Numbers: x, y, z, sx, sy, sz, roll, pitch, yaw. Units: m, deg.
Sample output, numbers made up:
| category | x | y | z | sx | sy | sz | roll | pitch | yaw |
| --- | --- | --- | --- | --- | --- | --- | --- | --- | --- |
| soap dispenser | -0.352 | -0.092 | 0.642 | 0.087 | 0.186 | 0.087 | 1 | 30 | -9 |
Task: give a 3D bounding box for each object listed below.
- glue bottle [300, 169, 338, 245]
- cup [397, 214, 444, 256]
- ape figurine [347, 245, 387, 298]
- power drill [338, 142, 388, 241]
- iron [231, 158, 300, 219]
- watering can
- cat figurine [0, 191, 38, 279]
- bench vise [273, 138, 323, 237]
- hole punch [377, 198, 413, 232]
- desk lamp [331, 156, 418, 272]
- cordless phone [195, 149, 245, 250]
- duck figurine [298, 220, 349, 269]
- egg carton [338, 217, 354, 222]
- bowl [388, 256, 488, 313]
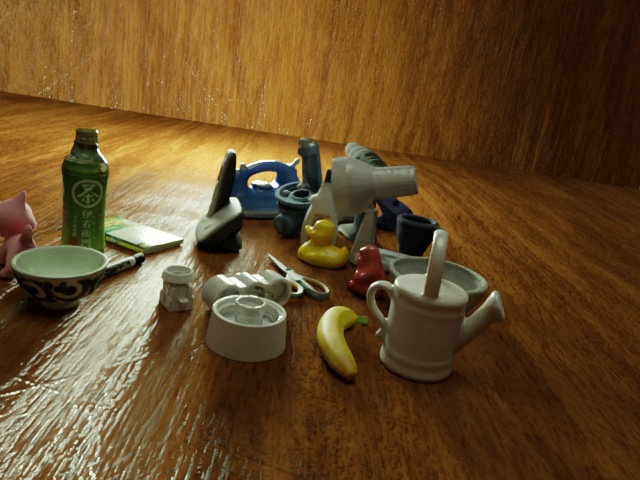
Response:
| category | x | y | z | sx | sy | sz | roll | pitch | yaw |
| --- | --- | --- | --- | --- | --- | --- | --- | --- | --- |
| glue bottle | 0.006 | -0.065 | 1.205 | 0.078 | 0.173 | 0.037 | 7 | 17 | -8 |
| cup | 0.214 | 0.003 | 1.229 | 0.117 | 0.095 | 0.092 | 22 | 21 | 37 |
| ape figurine | 0.083 | 0.052 | 1.004 | 0.076 | 0.092 | 0.078 | 18 | 19 | 26 |
| power drill | 0.100 | -0.109 | 1.340 | 0.076 | 0.208 | 0.229 | 1 | 18 | -24 |
| iron | -0.148 | -0.132 | 1.401 | 0.259 | 0.141 | 0.118 | -6 | 22 | -41 |
| watering can | 0.153 | 0.081 | 0.764 | 0.173 | 0.194 | 0.101 | 7 | 17 | -8 |
| cat figurine | -0.466 | -0.015 | 0.883 | 0.067 | 0.118 | 0.127 | -5 | 22 | -40 |
| bench vise | -0.027 | -0.128 | 1.314 | 0.121 | 0.220 | 0.208 | 13 | 17 | 14 |
| hole punch | 0.189 | -0.077 | 1.488 | 0.100 | 0.091 | 0.109 | 16 | 18 | 21 |
| desk lamp | 0.111 | -0.056 | 1.162 | 0.203 | 0.213 | 0.118 | 12 | 17 | 9 |
| cordless phone | -0.192 | -0.082 | 1.134 | 0.094 | 0.185 | 0.147 | 4 | 17 | -18 |
| duck figurine | 0.010 | 0.004 | 1.132 | 0.104 | 0.086 | 0.078 | 16 | 18 | 22 |
| egg carton | 0.071 | -0.091 | 1.510 | 0.151 | 0.069 | 0.107 | -6 | 22 | -42 |
| bowl | 0.194 | 0.088 | 0.972 | 0.167 | 0.075 | 0.167 | 9 | 17 | -2 |
